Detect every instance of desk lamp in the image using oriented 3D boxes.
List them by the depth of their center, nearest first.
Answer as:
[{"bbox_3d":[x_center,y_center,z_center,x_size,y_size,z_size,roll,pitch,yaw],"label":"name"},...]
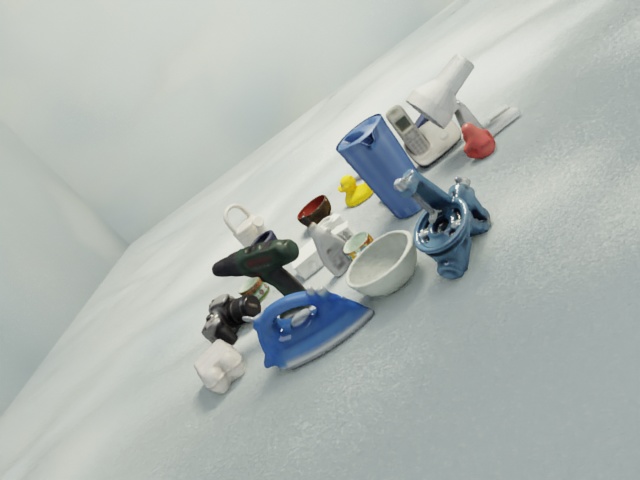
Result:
[{"bbox_3d":[0.347,-0.338,1.426,0.203,0.214,0.117,-38,20,6],"label":"desk lamp"}]

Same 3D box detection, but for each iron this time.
[{"bbox_3d":[-0.031,0.159,1.175,0.258,0.142,0.118,-32,22,23],"label":"iron"}]

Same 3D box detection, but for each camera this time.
[{"bbox_3d":[-0.233,0.197,1.516,0.136,0.101,0.143,-25,25,37],"label":"camera"}]

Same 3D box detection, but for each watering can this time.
[{"bbox_3d":[-0.232,-0.040,1.871,0.172,0.194,0.101,-27,24,33],"label":"watering can"}]

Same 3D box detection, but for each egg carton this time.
[{"bbox_3d":[-0.237,0.299,1.358,0.107,0.069,0.150,-46,21,-14],"label":"egg carton"}]

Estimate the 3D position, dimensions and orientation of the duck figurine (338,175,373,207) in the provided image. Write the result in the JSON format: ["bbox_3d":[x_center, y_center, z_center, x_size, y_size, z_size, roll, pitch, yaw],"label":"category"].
[{"bbox_3d":[0.099,-0.154,1.676,0.104,0.086,0.077,-25,25,36],"label":"duck figurine"}]

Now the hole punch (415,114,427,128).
[{"bbox_3d":[0.308,-0.342,1.686,0.101,0.091,0.109,-25,25,37],"label":"hole punch"}]

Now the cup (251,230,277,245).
[{"bbox_3d":[-0.159,0.041,1.717,0.118,0.095,0.091,-43,20,-6],"label":"cup"}]

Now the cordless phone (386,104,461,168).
[{"bbox_3d":[0.273,-0.301,1.525,0.147,0.185,0.094,-39,20,3],"label":"cordless phone"}]

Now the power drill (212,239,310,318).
[{"bbox_3d":[-0.120,0.094,1.371,0.229,0.209,0.075,-29,23,29],"label":"power drill"}]

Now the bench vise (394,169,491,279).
[{"bbox_3d":[0.217,-0.061,1.072,0.121,0.220,0.207,-28,23,30],"label":"bench vise"}]

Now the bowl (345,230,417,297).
[{"bbox_3d":[0.138,0.061,1.173,0.167,0.075,0.167,-35,21,16],"label":"bowl"}]

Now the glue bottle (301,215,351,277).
[{"bbox_3d":[0.013,0.005,1.370,0.078,0.173,0.037,-45,21,-11],"label":"glue bottle"}]

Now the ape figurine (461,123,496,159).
[{"bbox_3d":[0.370,-0.241,1.363,0.078,0.092,0.076,-39,20,6],"label":"ape figurine"}]
